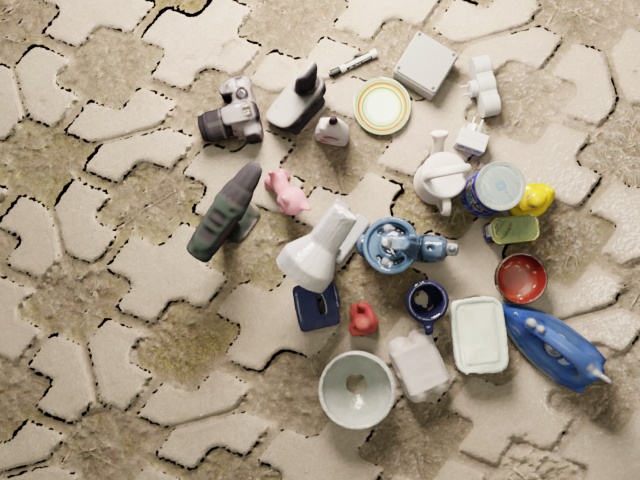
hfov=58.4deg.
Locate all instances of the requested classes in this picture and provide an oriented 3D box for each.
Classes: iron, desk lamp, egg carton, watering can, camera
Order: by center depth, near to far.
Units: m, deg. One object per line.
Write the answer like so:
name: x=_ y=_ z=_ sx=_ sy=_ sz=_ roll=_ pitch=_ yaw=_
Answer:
desk lamp: x=0.011 y=0.004 z=1.200 sx=0.118 sy=0.213 sz=0.203 roll=36 pitch=88 yaw=3
watering can: x=0.258 y=-0.143 z=1.213 sx=0.101 sy=0.194 sz=0.173 roll=-28 pitch=87 yaw=0
iron: x=0.495 y=0.219 z=1.219 sx=0.258 sy=0.141 sz=0.119 roll=37 pitch=88 yaw=2
egg carton: x=0.216 y=0.276 z=1.256 sx=0.107 sy=0.069 sz=0.150 roll=-25 pitch=87 yaw=0
camera: x=-0.205 y=-0.281 z=1.273 sx=0.137 sy=0.101 sz=0.143 roll=-15 pitch=87 yaw=0

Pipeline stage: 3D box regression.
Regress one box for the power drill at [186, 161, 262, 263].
power drill: x=-0.187 y=-0.056 z=1.208 sx=0.075 sy=0.208 sz=0.230 roll=35 pitch=88 yaw=3

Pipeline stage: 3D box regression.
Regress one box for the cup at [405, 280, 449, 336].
cup: x=0.228 y=0.145 z=1.249 sx=0.091 sy=0.095 sz=0.118 roll=-5 pitch=87 yaw=1

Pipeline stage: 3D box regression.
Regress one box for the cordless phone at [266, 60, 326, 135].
cordless phone: x=-0.054 y=-0.312 z=1.230 sx=0.094 sy=0.185 sz=0.147 roll=36 pitch=88 yaw=3

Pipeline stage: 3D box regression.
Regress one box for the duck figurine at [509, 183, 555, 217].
duck figurine: x=0.474 y=-0.090 z=1.262 sx=0.104 sy=0.086 sz=0.077 roll=-24 pitch=87 yaw=0

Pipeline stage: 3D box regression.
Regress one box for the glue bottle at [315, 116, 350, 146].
glue bottle: x=0.027 y=-0.241 z=1.231 sx=0.078 sy=0.173 sz=0.037 roll=8 pitch=87 yaw=2

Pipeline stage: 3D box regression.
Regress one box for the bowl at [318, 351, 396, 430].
bowl: x=0.080 y=0.323 z=1.253 sx=0.167 sy=0.074 sz=0.167 roll=0 pitch=87 yaw=1

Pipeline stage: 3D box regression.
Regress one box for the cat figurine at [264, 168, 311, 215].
cat figurine: x=-0.073 y=-0.102 z=1.254 sx=0.067 sy=0.117 sz=0.128 roll=-36 pitch=87 yaw=-1

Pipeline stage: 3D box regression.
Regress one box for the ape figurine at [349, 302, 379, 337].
ape figurine: x=0.092 y=0.178 z=1.251 sx=0.076 sy=0.092 sz=0.078 roll=38 pitch=88 yaw=3

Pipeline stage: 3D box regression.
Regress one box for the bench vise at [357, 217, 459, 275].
bench vise: x=0.185 y=0.002 z=1.194 sx=0.207 sy=0.219 sz=0.121 roll=-14 pitch=87 yaw=0

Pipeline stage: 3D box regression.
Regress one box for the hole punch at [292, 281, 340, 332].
hole punch: x=-0.007 y=0.140 z=1.255 sx=0.101 sy=0.091 sz=0.109 roll=-12 pitch=87 yaw=0
